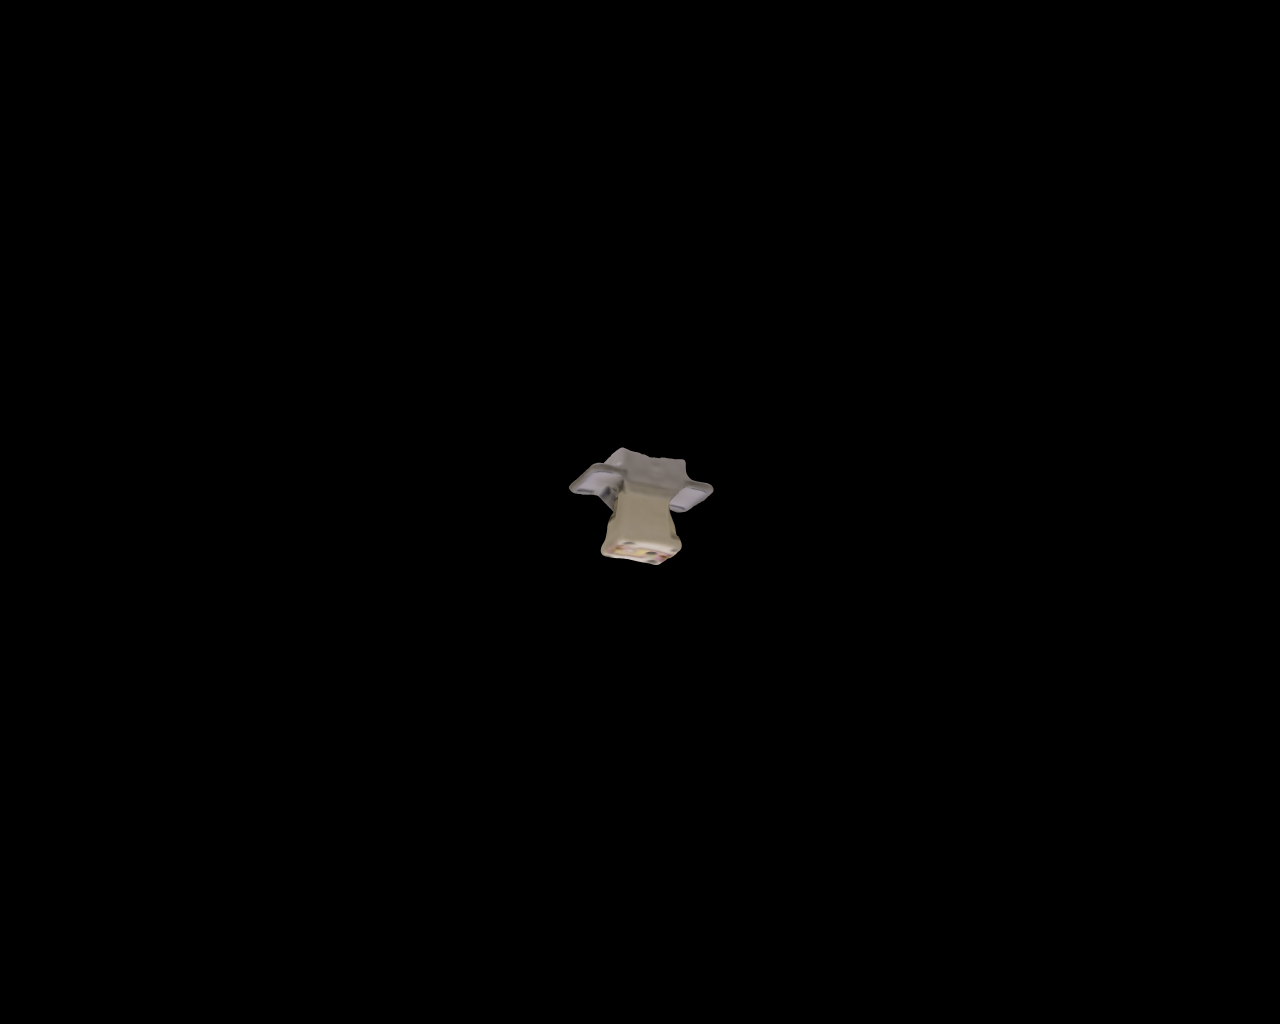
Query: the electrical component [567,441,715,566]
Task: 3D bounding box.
[{"bbox_3d":[0.001,-0.003,0.650,0.081,0.064,0.042,9,-24,-22],"label":"electrical component"}]
